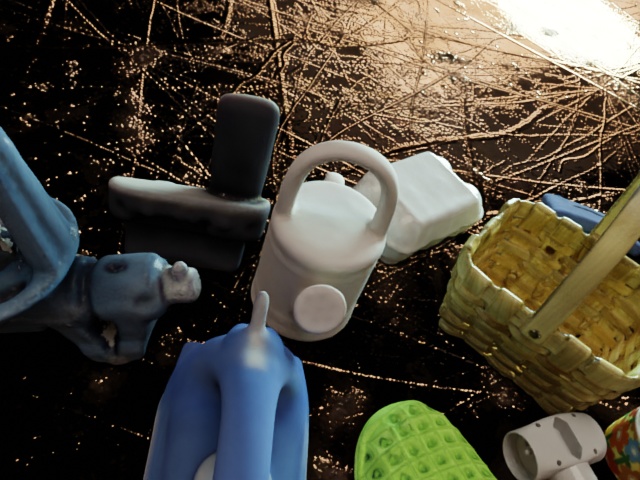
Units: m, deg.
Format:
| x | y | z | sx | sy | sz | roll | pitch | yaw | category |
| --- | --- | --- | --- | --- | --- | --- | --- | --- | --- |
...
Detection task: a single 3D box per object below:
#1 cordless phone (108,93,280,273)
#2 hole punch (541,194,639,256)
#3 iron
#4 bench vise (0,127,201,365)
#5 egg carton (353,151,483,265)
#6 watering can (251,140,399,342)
| x | y | z | sx | sy | sz | roll | pitch | yaw | category |
| --- | --- | --- | --- | --- | --- | --- | --- | --- | --- |
| -0.111 | -0.064 | 0.510 | 0.148 | 0.185 | 0.094 | 6 | 49 | -13 | cordless phone |
| 0.301 | -0.012 | 0.664 | 0.108 | 0.091 | 0.101 | 24 | 47 | 3 | hole punch |
| -0.055 | 0.164 | 0.359 | 0.119 | 0.141 | 0.258 | 9 | 48 | -10 | iron |
| -0.194 | -0.004 | 0.406 | 0.208 | 0.220 | 0.121 | -7 | 53 | -23 | bench vise |
| 0.105 | -0.038 | 0.637 | 0.151 | 0.069 | 0.107 | -23 | 61 | -33 | egg carton |
| 0.007 | 0.002 | 0.485 | 0.101 | 0.194 | 0.172 | -4 | 52 | -21 | watering can |
